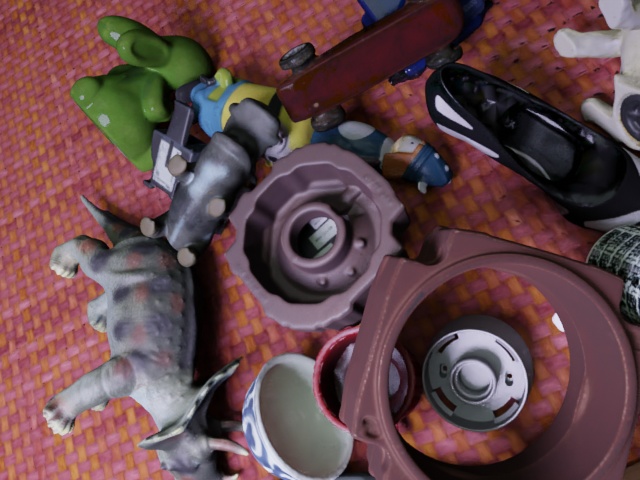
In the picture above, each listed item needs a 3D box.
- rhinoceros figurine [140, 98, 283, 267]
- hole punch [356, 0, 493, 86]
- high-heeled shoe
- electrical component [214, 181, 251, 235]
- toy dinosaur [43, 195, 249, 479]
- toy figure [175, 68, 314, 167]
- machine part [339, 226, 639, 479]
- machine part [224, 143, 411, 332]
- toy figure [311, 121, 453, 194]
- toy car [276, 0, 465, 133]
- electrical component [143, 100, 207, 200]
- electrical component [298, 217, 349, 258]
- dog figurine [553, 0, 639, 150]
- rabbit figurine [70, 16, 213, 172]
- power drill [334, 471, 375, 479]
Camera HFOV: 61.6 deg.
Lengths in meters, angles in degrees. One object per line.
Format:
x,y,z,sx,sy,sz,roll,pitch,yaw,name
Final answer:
-0.107,-0.058,0.561,0.073,0.112,0.190,38,112,6,rhinoceros figurine
0.106,-0.259,0.588,0.142,0.092,0.116,-37,70,4,hole punch
0.209,-0.083,0.467,0.249,0.145,0.086,28,88,27,high-heeled shoe
-0.118,-0.055,0.631,0.063,0.021,0.094,24,92,-16,electrical component
-0.189,0.080,0.597,0.192,0.131,0.405,-18,65,3,toy dinosaur
-0.084,-0.150,0.633,0.180,0.082,0.089,27,87,27,toy figure
0.128,0.101,0.409,0.201,0.087,0.201,17,88,-2,machine part
-0.001,-0.002,0.512,0.180,0.056,0.179,-6,73,19,machine part
0.065,-0.090,0.569,0.155,0.057,0.064,15,71,25,toy figure
0.050,-0.187,0.548,0.202,0.089,0.053,-28,33,7,toy car
-0.164,-0.106,0.645,0.075,0.048,0.119,29,113,26,electrical component
-0.014,-0.007,0.580,0.115,0.058,0.134,-40,66,9,electrical component
0.340,-0.179,0.478,0.191,0.121,0.172,-27,101,-6,dog figurine
-0.219,-0.202,0.675,0.170,0.158,0.121,-44,55,-11,rabbit figurine
0.025,0.292,0.438,0.232,0.085,0.207,-6,50,26,power drill
